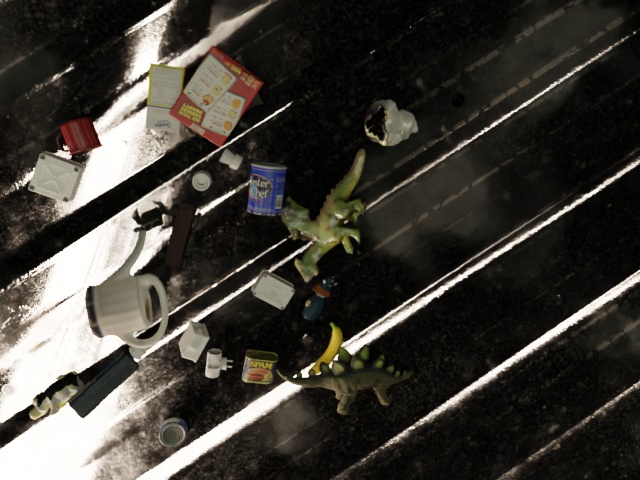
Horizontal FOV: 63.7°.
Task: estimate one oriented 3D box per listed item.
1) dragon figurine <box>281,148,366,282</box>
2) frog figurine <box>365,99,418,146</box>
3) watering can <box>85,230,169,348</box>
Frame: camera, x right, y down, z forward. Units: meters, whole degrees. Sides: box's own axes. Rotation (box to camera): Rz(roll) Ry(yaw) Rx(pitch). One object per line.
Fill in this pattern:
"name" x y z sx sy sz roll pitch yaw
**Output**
"dragon figurine" 0.005 -0.077 1.538 0.243 0.122 0.410 5 92 -3
"frog figurine" 0.212 -0.350 1.529 0.161 0.122 0.137 -22 99 -42
"watering can" -0.560 0.145 1.476 0.225 0.104 0.348 -11 90 -7
